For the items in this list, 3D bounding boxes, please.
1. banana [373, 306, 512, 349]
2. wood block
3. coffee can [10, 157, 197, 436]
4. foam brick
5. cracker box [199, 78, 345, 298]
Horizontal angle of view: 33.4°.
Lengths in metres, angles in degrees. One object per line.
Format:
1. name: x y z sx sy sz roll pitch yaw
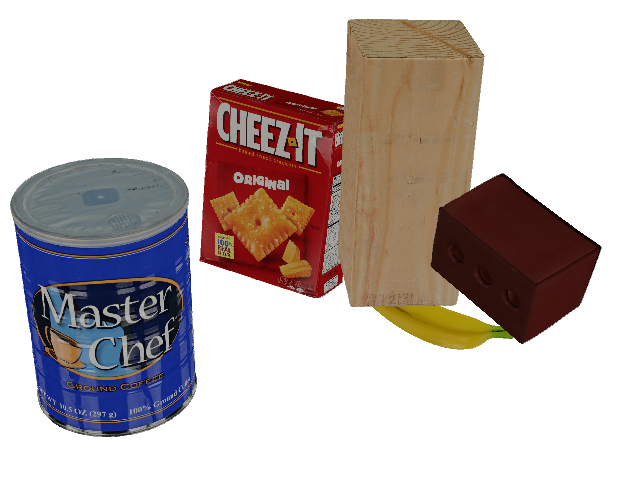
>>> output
1. banana: 0.091 0.065 1.038 0.069 0.037 0.198 1 20 -43
2. wood block: 0.066 -0.059 0.831 0.090 0.206 0.091 -1 29 -5
3. coffee can: -0.130 0.034 0.656 0.103 0.140 0.103 1 30 -1
4. foam brick: 0.110 0.010 0.613 0.051 0.053 0.078 -29 53 -28
5. cracker box: -0.049 -0.058 1.211 0.164 0.214 0.072 18 27 24
